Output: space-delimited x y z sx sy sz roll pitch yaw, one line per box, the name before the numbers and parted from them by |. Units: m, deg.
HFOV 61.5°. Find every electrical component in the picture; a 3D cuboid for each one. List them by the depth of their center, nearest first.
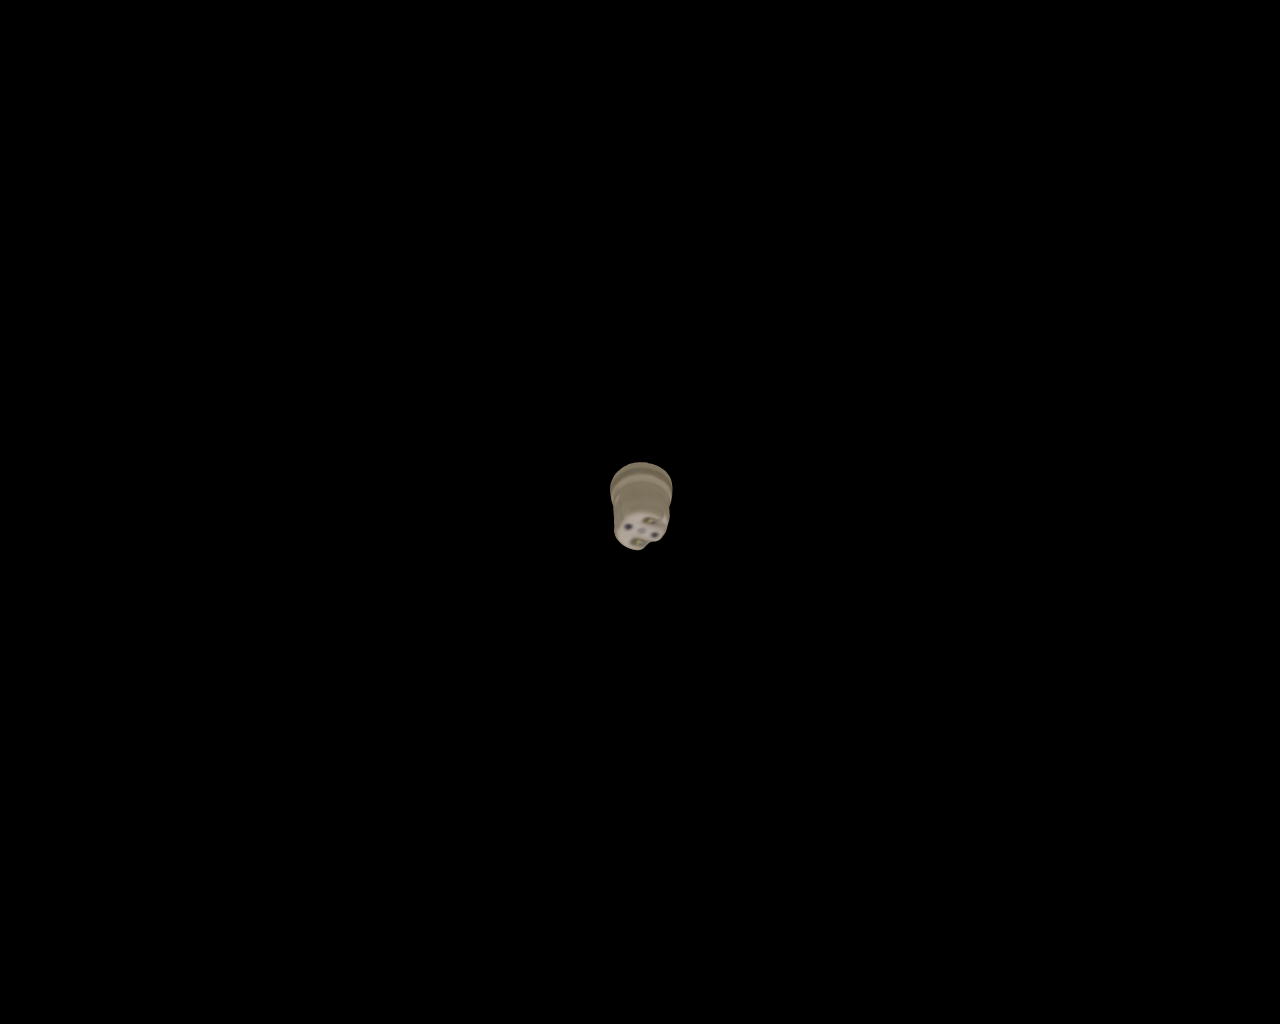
electrical component | 0.001 -0.003 0.650 0.040 0.040 0.046 0 39 0
